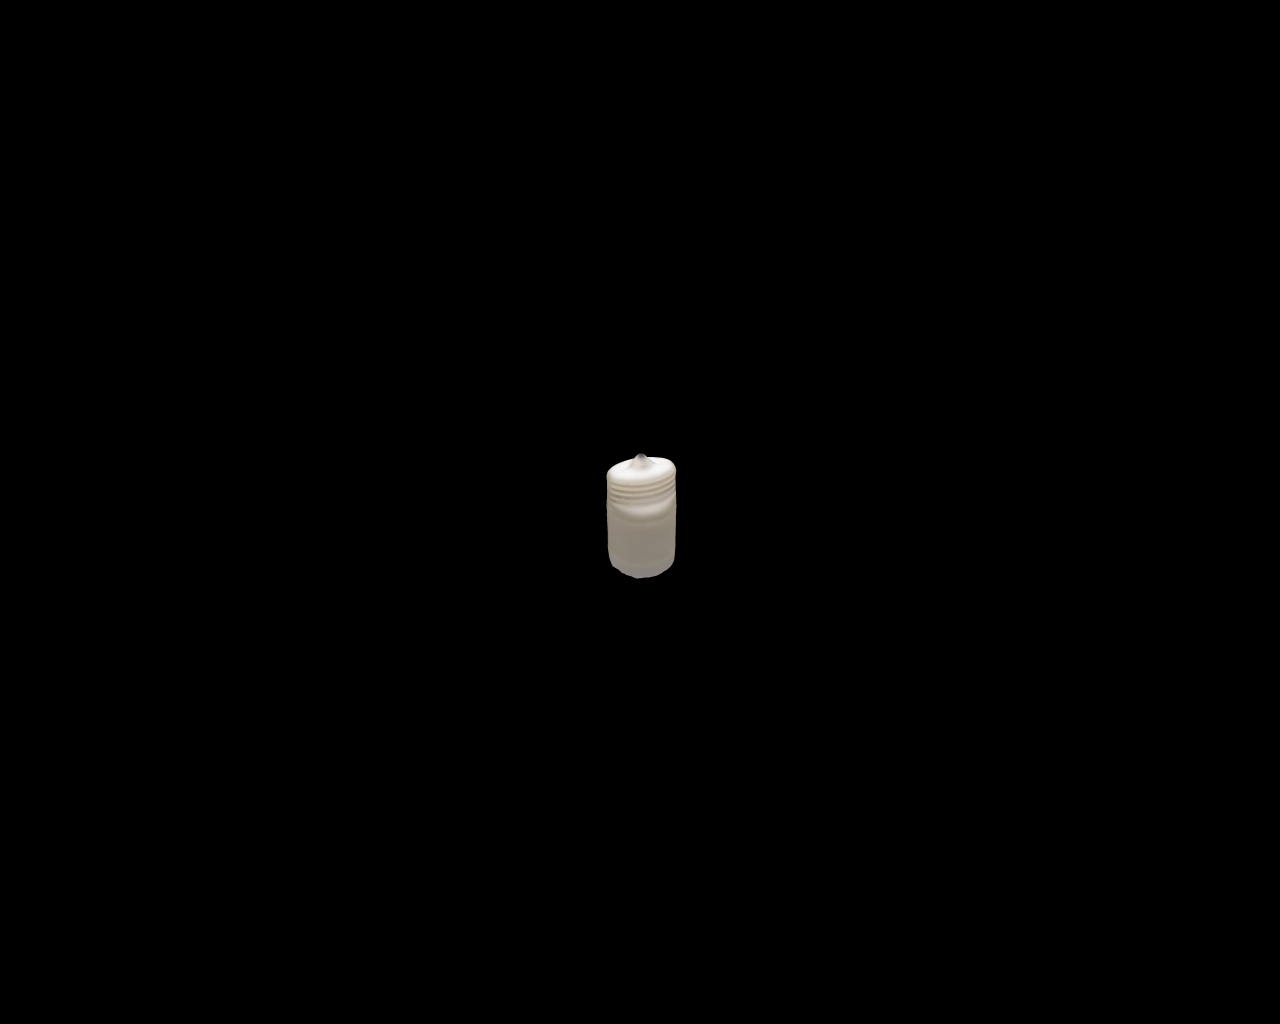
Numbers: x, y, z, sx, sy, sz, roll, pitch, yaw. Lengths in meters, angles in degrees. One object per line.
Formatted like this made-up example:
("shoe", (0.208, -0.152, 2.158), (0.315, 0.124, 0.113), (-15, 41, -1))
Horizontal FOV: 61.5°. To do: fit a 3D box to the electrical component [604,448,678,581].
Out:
("electrical component", (0.001, -0.003, 0.650), (0.043, 0.080, 0.043), (0, 37, 0))
